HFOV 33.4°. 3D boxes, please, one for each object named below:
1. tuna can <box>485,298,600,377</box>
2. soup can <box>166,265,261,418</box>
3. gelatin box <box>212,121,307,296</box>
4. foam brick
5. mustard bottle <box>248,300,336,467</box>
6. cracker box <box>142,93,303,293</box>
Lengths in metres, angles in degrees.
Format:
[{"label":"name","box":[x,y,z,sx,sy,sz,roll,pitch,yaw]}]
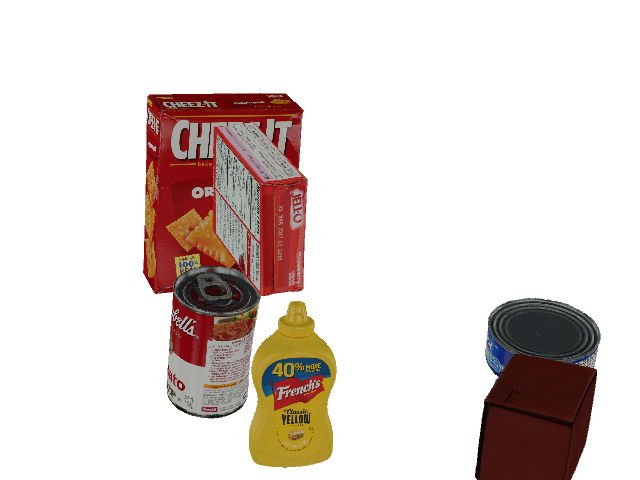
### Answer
[{"label":"tuna can","box":[0.172,0.081,0.830,0.086,0.034,0.086,1,29,-1]},{"label":"soup can","box":[-0.085,0.080,0.843,0.068,0.102,0.068,6,30,-4]},{"label":"gelatin box","box":[-0.037,-0.020,0.631,0.030,0.073,0.089,-10,31,-22]},{"label":"foam brick","box":[0.128,0.108,0.630,0.053,0.051,0.078,11,20,22]},{"label":"mustard bottle","box":[-0.030,0.161,1.214,0.096,0.192,0.058,-1,17,-11]},{"label":"cracker box","box":[-0.111,-0.053,1.197,0.164,0.214,0.072,-4,25,-22]}]
